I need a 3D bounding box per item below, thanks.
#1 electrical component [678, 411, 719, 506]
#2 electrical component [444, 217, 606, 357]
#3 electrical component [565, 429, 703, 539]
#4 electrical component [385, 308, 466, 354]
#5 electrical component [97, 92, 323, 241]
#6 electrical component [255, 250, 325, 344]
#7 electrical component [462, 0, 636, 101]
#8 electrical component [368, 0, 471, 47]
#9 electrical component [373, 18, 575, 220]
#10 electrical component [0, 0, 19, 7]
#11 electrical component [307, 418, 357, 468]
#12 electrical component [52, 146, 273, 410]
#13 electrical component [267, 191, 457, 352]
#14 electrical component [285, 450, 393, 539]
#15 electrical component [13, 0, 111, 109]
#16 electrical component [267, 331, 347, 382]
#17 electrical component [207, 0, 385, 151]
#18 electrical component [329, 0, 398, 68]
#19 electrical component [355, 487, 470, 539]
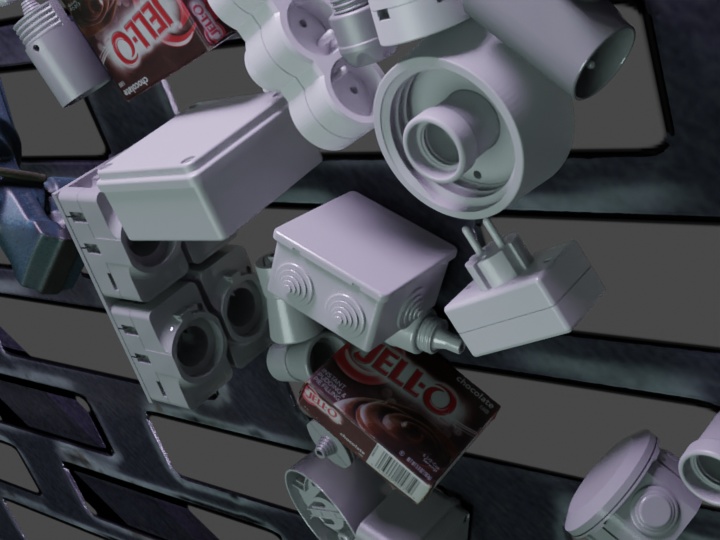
[{"bbox_3d":[0.210,0.106,0.615,0.040,0.046,0.040,26,136,27],"label":"electrical component"},{"bbox_3d":[0.089,0.003,0.647,0.083,0.047,0.075,-22,104,51],"label":"electrical component"},{"bbox_3d":[0.168,0.142,0.661,0.051,0.080,0.080,40,141,5],"label":"electrical component"},{"bbox_3d":[0.044,0.042,0.735,0.061,0.035,0.035,21,134,28],"label":"electrical component"},{"bbox_3d":[-0.101,-0.069,0.723,0.109,0.109,0.056,2,125,44],"label":"electrical component"},{"bbox_3d":[-0.054,0.017,0.805,0.044,0.044,0.065,6,120,41],"label":"electrical component"},{"bbox_3d":[0.100,-0.136,0.521,0.077,0.044,0.079,44,128,23],"label":"electrical component"},{"bbox_3d":[0.029,-0.151,0.572,0.055,0.055,0.047,-2,116,45],"label":"electrical component"},{"bbox_3d":[0.057,-0.079,0.599,0.108,0.060,0.108,26,136,27],"label":"electrical component"},{"bbox_3d":[-0.218,-0.217,0.733,0.076,0.083,0.047,3,123,43],"label":"electrical component"},{"bbox_3d":[-0.005,0.112,0.803,0.043,0.081,0.043,26,136,27],"label":"electrical component"},{"bbox_3d":[-0.140,0.000,0.821,0.060,0.105,0.186,6,125,41],"label":"electrical component"},{"bbox_3d":[0.000,0.000,0.692,0.100,0.100,0.048,30,125,23],"label":"electrical component"},{"bbox_3d":[-0.019,0.195,0.899,0.099,0.064,0.099,25,136,27],"label":"electrical component"},{"bbox_3d":[-0.231,-0.169,0.819,0.043,0.043,0.081,-19,107,50],"label":"electrical component"},{"bbox_3d":[-0.043,0.070,0.838,0.065,0.044,0.044,-6,117,52],"label":"electrical component"},{"bbox_3d":[-0.047,-0.133,0.661,0.138,0.052,0.074,54,142,-6],"label":"electrical component"},{"bbox_3d":[-0.002,-0.150,0.619,0.035,0.035,0.061,0,118,45],"label":"electrical component"},{"bbox_3d":[0.042,0.231,0.859,0.057,0.078,0.113,27,137,30],"label":"electrical component"}]
